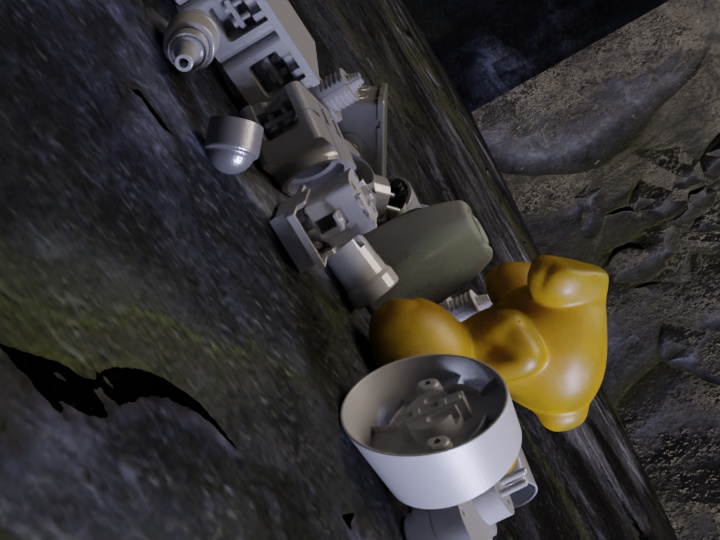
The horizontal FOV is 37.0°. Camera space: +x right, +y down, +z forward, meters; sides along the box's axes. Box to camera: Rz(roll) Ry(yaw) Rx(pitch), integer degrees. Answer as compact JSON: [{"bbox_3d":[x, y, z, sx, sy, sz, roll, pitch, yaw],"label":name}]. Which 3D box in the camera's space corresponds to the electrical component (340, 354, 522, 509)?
[{"bbox_3d":[0.046,0.094,0.653,0.099,0.099,0.064,-96,161,-61],"label":"electrical component"}]

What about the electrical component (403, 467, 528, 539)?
[{"bbox_3d":[0.075,0.148,0.696,0.052,0.074,0.138,60,12,-7],"label":"electrical component"}]

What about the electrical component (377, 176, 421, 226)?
[{"bbox_3d":[0.032,-0.053,1.018,0.047,0.055,0.055,55,13,-46],"label":"electrical component"}]

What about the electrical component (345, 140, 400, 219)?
[{"bbox_3d":[-0.002,-0.064,0.880,0.079,0.044,0.077,14,40,-30],"label":"electrical component"}]

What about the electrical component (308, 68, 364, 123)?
[{"bbox_3d":[-0.034,-0.134,0.862,0.043,0.081,0.043,57,13,-20],"label":"electrical component"}]

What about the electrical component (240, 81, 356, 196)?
[{"bbox_3d":[-0.043,-0.092,0.798,0.055,0.050,0.089,67,11,16],"label":"electrical component"}]

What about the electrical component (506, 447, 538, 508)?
[{"bbox_3d":[0.110,0.151,0.903,0.079,0.043,0.077,48,18,-47],"label":"electrical component"}]

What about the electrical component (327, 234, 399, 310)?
[{"bbox_3d":[0.000,0.000,0.805,0.046,0.040,0.040,54,13,-6],"label":"electrical component"}]

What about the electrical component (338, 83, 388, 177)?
[{"bbox_3d":[-0.002,-0.115,0.951,0.099,0.048,0.099,-81,172,-70],"label":"electrical component"}]

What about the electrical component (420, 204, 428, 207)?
[{"bbox_3d":[0.061,-0.033,1.082,0.078,0.058,0.057,67,10,24],"label":"electrical component"}]

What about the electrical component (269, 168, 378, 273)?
[{"bbox_3d":[-0.022,-0.036,0.733,0.042,0.064,0.081,60,11,-16],"label":"electrical component"}]

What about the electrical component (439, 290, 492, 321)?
[{"bbox_3d":[0.074,0.043,0.908,0.043,0.081,0.043,57,13,-21],"label":"electrical component"}]

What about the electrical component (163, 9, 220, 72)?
[{"bbox_3d":[-0.109,-0.142,0.686,0.035,0.035,0.061,55,16,-27],"label":"electrical component"}]

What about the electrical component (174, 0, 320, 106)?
[{"bbox_3d":[-0.097,-0.197,0.792,0.150,0.062,0.089,55,14,-29],"label":"electrical component"}]
